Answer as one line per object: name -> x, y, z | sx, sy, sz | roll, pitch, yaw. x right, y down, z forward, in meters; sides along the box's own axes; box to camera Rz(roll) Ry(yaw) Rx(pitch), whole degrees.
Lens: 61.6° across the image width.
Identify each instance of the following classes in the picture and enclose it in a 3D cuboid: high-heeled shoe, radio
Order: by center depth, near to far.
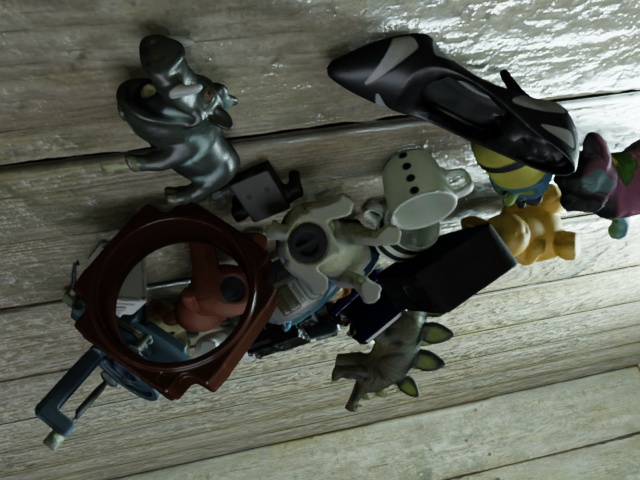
high-heeled shoe -> 0.135, -0.118, 0.524 | 0.249, 0.145, 0.086 | -5, 151, -20
radio -> 0.178, 0.047, 0.813 | 0.131, 0.073, 0.229 | -33, 180, -11

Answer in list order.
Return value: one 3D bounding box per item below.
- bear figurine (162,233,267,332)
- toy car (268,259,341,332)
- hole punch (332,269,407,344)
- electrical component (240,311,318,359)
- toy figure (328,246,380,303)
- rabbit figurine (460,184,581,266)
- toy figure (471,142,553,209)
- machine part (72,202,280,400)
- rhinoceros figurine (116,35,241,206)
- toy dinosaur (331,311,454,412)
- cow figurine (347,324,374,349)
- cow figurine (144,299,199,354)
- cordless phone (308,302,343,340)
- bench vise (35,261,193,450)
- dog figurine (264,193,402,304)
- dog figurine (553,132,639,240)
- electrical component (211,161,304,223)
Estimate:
bear figurine -> -0.162, 0.069, 0.808 | 0.120, 0.132, 0.196 | 3, 166, -28
toy car -> -0.043, 0.081, 0.832 | 0.162, 0.109, 0.103 | -29, -171, 22
hole punch -> 0.081, 0.106, 0.967 | 0.142, 0.116, 0.092 | -44, 107, 7
electrical component -> -0.072, 0.133, 0.941 | 0.134, 0.115, 0.058 | -23, 156, 14
toy figure -> 0.036, 0.057, 0.889 | 0.154, 0.064, 0.058 | -49, 171, 29
rabbit figurine -> 0.297, -0.016, 0.830 | 0.162, 0.121, 0.173 | -8, -177, 40
toy figure -> 0.250, -0.098, 0.690 | 0.089, 0.082, 0.180 | -23, 154, 14
machine part -> -0.166, 0.067, 0.638 | 0.201, 0.201, 0.087 | -54, 172, -20
rhinoceros figurine -> -0.128, -0.105, 0.506 | 0.112, 0.073, 0.190 | -13, 153, 1
toy dinosaur -> 0.158, 0.191, 1.083 | 0.199, 0.105, 0.470 | 21, 117, -1
cow figurine -> 0.142, 0.177, 1.177 | 0.167, 0.068, 0.098 | -33, 143, 27
cow figurine -> -0.269, 0.163, 0.939 | 0.127, 0.085, 0.194 | -3, 149, -7
cordless phone -> -0.029, 0.178, 1.085 | 0.147, 0.089, 0.184 | -13, 157, -2
bench vise -> -0.312, 0.173, 0.761 | 0.223, 0.240, 0.129 | 39, 144, -5
dog figurine -> -0.001, 0.002, 0.720 | 0.172, 0.121, 0.191 | 30, 178, -17
dog figurine -> 0.410, -0.099, 0.737 | 0.219, 0.191, 0.109 | 33, 171, -26
electrical component -> -0.072, -0.057, 0.661 | 0.102, 0.045, 0.078 | -26, 122, 17
